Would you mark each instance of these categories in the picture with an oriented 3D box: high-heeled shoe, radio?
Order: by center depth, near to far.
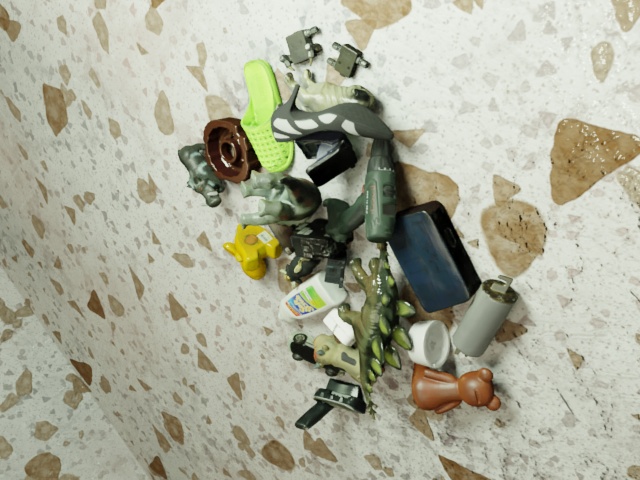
[{"bbox_3d":[0.015,-0.215,1.089,0.249,0.086,0.145,28,131,7],"label":"high-heeled shoe"},{"bbox_3d":[0.242,0.035,1.163,0.131,0.073,0.229,-23,99,43],"label":"radio"}]

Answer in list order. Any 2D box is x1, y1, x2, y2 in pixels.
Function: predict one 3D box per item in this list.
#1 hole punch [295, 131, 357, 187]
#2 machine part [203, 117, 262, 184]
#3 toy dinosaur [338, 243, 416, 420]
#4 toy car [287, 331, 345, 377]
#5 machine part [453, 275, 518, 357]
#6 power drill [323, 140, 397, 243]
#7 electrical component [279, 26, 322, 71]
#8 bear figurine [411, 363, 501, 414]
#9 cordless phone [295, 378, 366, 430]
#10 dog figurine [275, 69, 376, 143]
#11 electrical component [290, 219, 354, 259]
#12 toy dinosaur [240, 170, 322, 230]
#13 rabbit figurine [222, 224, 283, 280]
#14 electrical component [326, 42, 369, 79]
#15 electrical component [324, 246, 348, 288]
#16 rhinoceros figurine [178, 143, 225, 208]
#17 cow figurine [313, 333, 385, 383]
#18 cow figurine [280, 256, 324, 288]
[{"bbox_3d":[0.014,-0.191,1.177,0.116,0.142,0.092,-29,69,5],"label":"hole punch"},{"bbox_3d":[-0.230,-0.235,1.404,0.180,0.056,0.179,18,123,31],"label":"machine part"},{"bbox_3d":[0.128,0.206,1.264,0.199,0.105,0.470,-132,39,-52],"label":"toy dinosaur"},{"bbox_3d":[-0.008,0.322,1.528,0.202,0.056,0.073,18,118,29],"label":"toy car"},{"bbox_3d":[0.349,0.168,1.145,0.079,0.079,0.243,33,128,21],"label":"machine part"},{"bbox_3d":[0.094,-0.092,1.183,0.207,0.086,0.232,-24,63,48],"label":"power drill"},{"bbox_3d":[-0.042,-0.412,1.166,0.102,0.045,0.078,1,115,39],"label":"electrical component"},{"bbox_3d":[0.317,0.333,1.254,0.196,0.132,0.120,-17,103,24],"label":"bear figurine"},{"bbox_3d":[0.028,0.473,1.491,0.147,0.184,0.088,4,110,37],"label":"cordless phone"},{"bbox_3d":[0.013,-0.264,1.153,0.191,0.121,0.172,29,133,19],"label":"dog figurine"},{"bbox_3d":[-0.003,-0.004,1.304,0.134,0.115,0.058,7,117,35],"label":"electrical component"},{"bbox_3d":[-0.065,-0.090,1.181,0.405,0.192,0.131,-175,79,-68],"label":"toy dinosaur"},{"bbox_3d":[-0.196,0.043,1.491,0.163,0.122,0.173,34,149,24],"label":"rabbit figurine"},{"bbox_3d":[0.058,-0.371,1.123,0.094,0.021,0.063,36,131,17],"label":"electrical component"},{"bbox_3d":[0.038,0.071,1.310,0.048,0.119,0.074,9,124,3],"label":"electrical component"},{"bbox_3d":[-0.320,-0.178,1.468,0.073,0.112,0.190,-36,81,41],"label":"rhinoceros figurine"},{"bbox_3d":[0.066,0.312,1.413,0.195,0.127,0.085,28,125,21],"label":"cow figurine"},{"bbox_3d":[-0.051,0.074,1.399,0.068,0.098,0.167,45,133,2],"label":"cow figurine"}]
